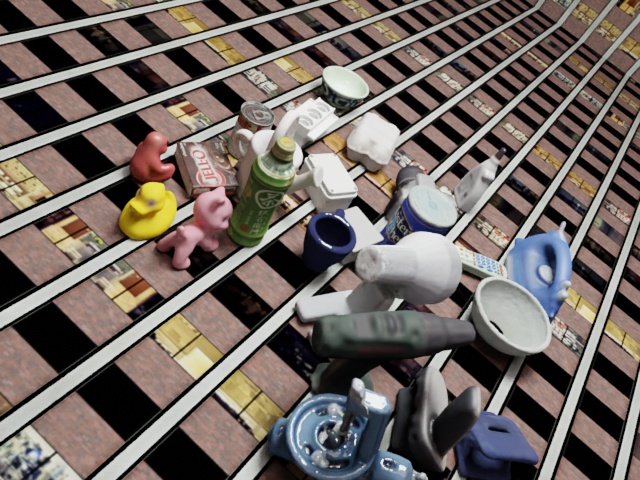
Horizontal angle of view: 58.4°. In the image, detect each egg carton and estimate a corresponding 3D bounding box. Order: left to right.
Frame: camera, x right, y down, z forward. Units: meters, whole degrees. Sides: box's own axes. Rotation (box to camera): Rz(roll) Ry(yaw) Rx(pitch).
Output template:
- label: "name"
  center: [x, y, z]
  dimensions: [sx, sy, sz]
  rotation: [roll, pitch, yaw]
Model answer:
- label: "egg carton"
  center: [0.121, -0.227, 1.311]
  dimensions: [0.107, 0.069, 0.150]
  rotation: [29, 43, -3]

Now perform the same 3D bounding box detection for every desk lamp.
- label: "desk lamp"
  center: [0.097, 0.078, 0.921]
  dimensions: [0.204, 0.213, 0.117]
  rotation: [-7, 56, -34]

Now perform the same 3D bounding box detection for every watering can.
- label: "watering can"
  center: [-0.075, -0.150, 1.039]
  dimensions: [0.173, 0.194, 0.101]
  rotation: [18, 45, -14]

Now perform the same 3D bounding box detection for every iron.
- label: "iron"
  center: [0.473, 0.081, 1.187]
  dimensions: [0.119, 0.141, 0.258]
  rotation: [24, 44, -9]

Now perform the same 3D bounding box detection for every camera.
- label: "camera"
  center: [0.219, -0.098, 1.229]
  dimensions: [0.143, 0.100, 0.137]
  rotation: [17, 46, -16]

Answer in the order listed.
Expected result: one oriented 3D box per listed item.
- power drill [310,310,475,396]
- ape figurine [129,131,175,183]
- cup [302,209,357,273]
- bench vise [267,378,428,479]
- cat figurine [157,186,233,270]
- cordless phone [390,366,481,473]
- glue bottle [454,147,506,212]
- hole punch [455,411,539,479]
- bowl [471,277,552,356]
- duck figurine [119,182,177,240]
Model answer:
- label: "power drill"
  center: [0.082, 0.169, 0.835]
  dimensions: [0.230, 0.208, 0.075]
  rotation: [8, 48, -24]
- label: "ape figurine"
  center: [-0.287, -0.147, 0.988]
  dimensions: [0.076, 0.092, 0.077]
  rotation: [-15, 61, -38]
- label: "cup"
  center: [0.009, 0.004, 1.023]
  dimensions: [0.092, 0.095, 0.118]
  rotation: [27, 44, -6]
- label: "bench vise"
  center: [0.057, 0.252, 0.738]
  dimensions: [0.208, 0.219, 0.121]
  rotation: [16, 46, -17]
- label: "cat figurine"
  center: [-0.190, -0.030, 0.921]
  dimensions: [0.067, 0.117, 0.128]
  rotation: [41, 44, 9]
- label: "cordless phone"
  center: [0.189, 0.244, 0.847]
  dimensions: [0.094, 0.185, 0.147]
  rotation: [22, 44, -10]
- label: "glue bottle"
  center: [0.369, -0.145, 1.304]
  dimensions: [0.037, 0.173, 0.078]
  rotation: [16, 46, -17]
- label: "hole punch"
  center: [0.270, 0.315, 0.899]
  dimensions: [0.109, 0.091, 0.101]
  rotation: [14, 46, -19]
- label: "bowl"
  center: [0.353, 0.158, 1.098]
  dimensions: [0.168, 0.074, 0.167]
  rotation: [16, 46, -17]
- label: "duck figurine"
  center: [-0.271, -0.058, 0.923]
  dimensions: [0.077, 0.086, 0.105]
  rotation: [40, 44, 7]
